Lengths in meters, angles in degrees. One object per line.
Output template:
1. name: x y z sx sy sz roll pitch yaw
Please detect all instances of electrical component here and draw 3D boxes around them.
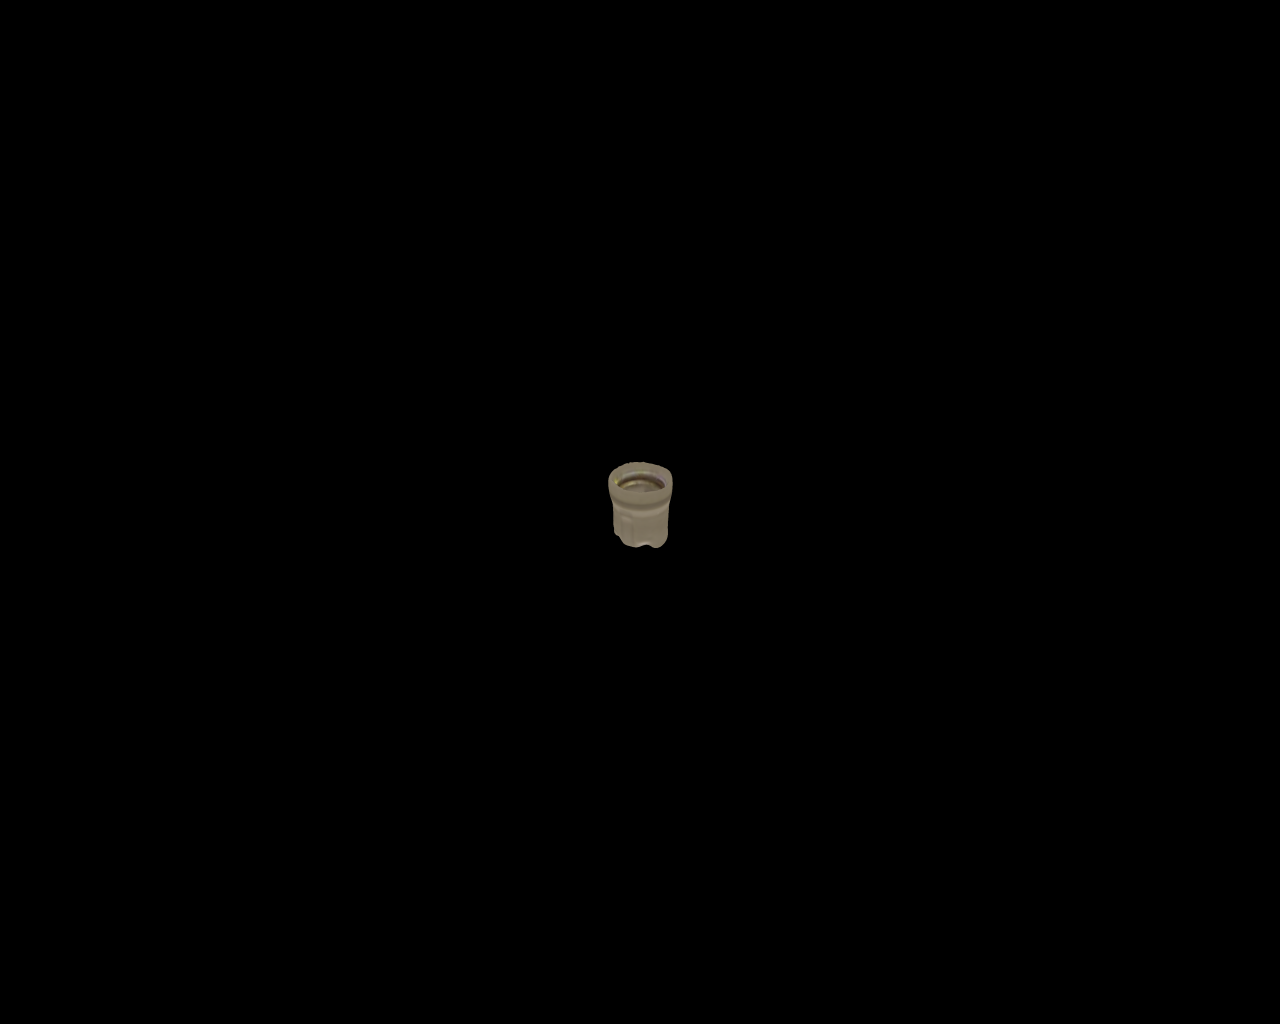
1. electrical component: 0.001 -0.003 0.650 0.040 0.046 0.040 0 33 0
